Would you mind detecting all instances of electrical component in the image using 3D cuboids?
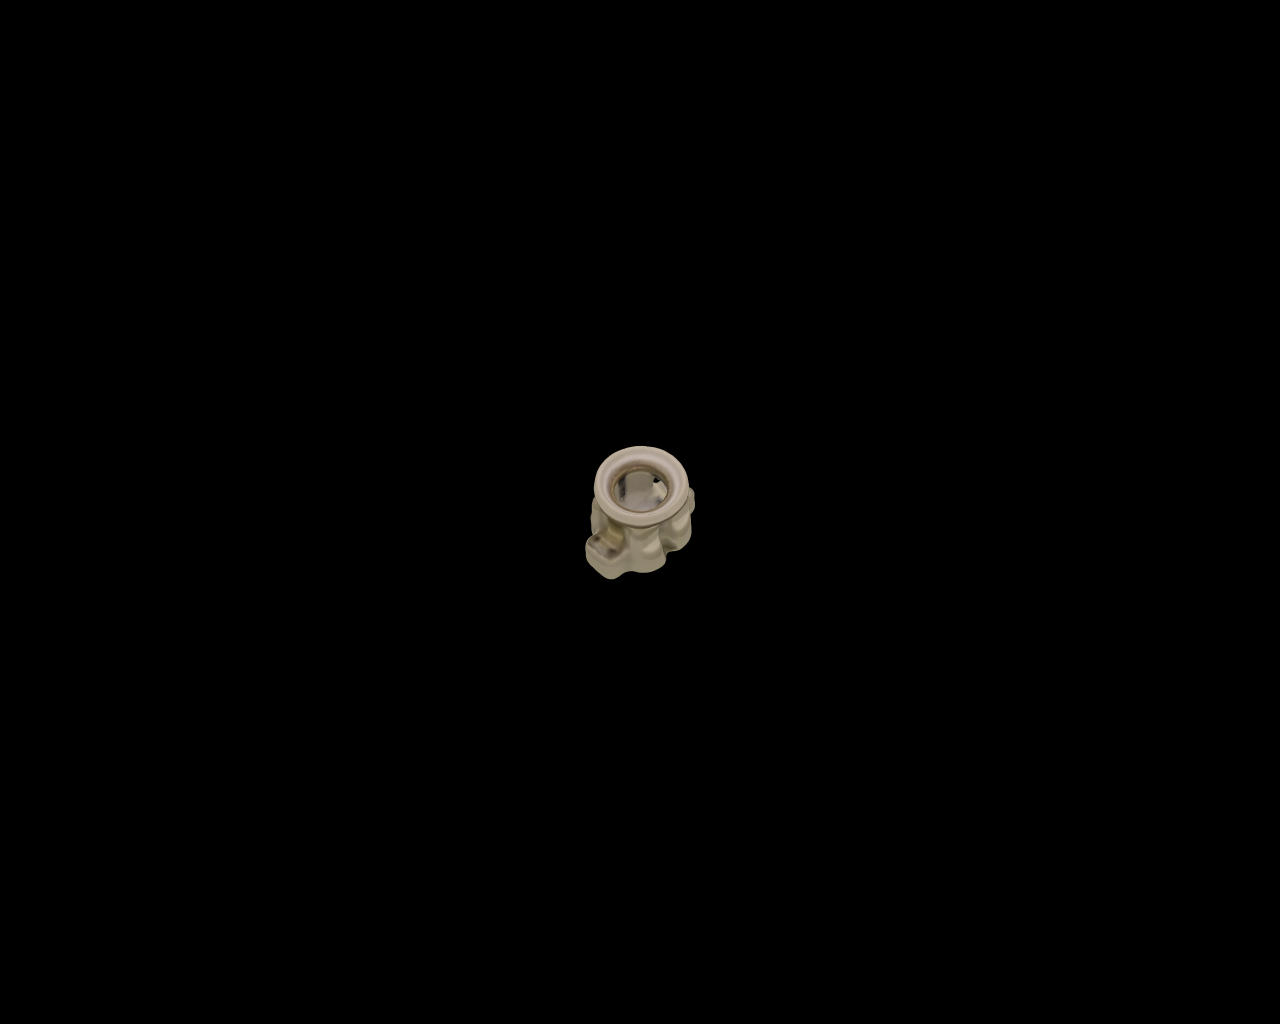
[{"bbox_3d":[0.001,-0.003,0.650,0.058,0.056,0.078,39,63,25],"label":"electrical component"}]
